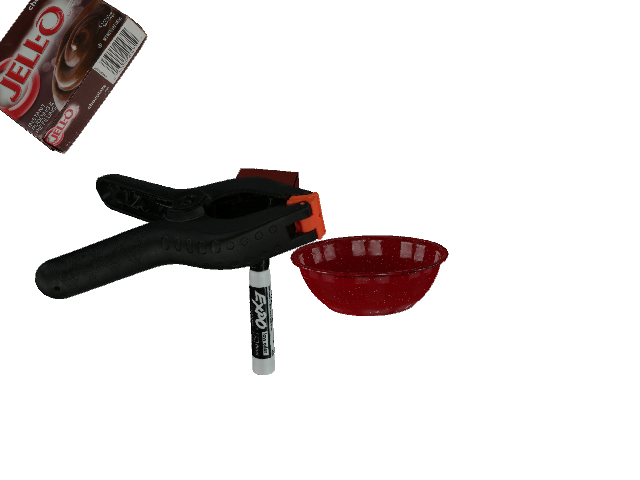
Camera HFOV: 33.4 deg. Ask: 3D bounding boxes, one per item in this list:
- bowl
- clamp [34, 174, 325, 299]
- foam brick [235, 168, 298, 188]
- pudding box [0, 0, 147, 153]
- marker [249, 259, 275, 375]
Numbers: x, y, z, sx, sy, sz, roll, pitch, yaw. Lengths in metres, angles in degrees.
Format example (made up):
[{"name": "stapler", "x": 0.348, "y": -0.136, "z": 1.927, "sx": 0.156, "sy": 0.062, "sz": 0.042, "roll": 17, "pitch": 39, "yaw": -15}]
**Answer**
[{"name": "bowl", "x": 0.051, "y": 0.038, "z": 1.094, "sx": 0.162, "sy": 0.055, "sz": 0.162, "roll": -3, "pitch": 13, "yaw": 0}, {"name": "clamp", "x": -0.086, "y": -0.004, "z": 0.645, "sx": 0.172, "sy": 0.039, "sz": 0.120, "roll": -1, "pitch": 40, "yaw": 23}, {"name": "foam brick", "x": -0.068, "y": -0.055, "z": 1.338, "sx": 0.078, "sy": 0.053, "sz": 0.051, "roll": 4, "pitch": 28, "yaw": 7}, {"name": "pudding box", "x": -0.197, "y": -0.135, "z": 0.802, "sx": 0.090, "sy": 0.113, "sz": 0.039, "roll": 35, "pitch": -3, "yaw": 26}, {"name": "marker", "x": -0.048, "y": 0.051, "z": 0.859, "sx": 0.020, "sy": 0.121, "sz": 0.020, "roll": -1, "pitch": 23, "yaw": 0}]
